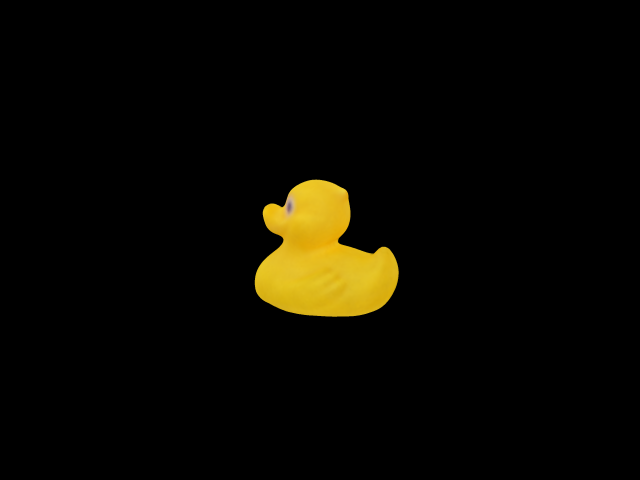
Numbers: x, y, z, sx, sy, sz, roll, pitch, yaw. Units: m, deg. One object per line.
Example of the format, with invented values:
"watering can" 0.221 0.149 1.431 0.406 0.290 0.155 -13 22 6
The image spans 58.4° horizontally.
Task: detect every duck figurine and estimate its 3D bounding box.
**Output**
"duck figurine" 0.004 0.001 0.400 0.104 0.086 0.078 7 19 21
